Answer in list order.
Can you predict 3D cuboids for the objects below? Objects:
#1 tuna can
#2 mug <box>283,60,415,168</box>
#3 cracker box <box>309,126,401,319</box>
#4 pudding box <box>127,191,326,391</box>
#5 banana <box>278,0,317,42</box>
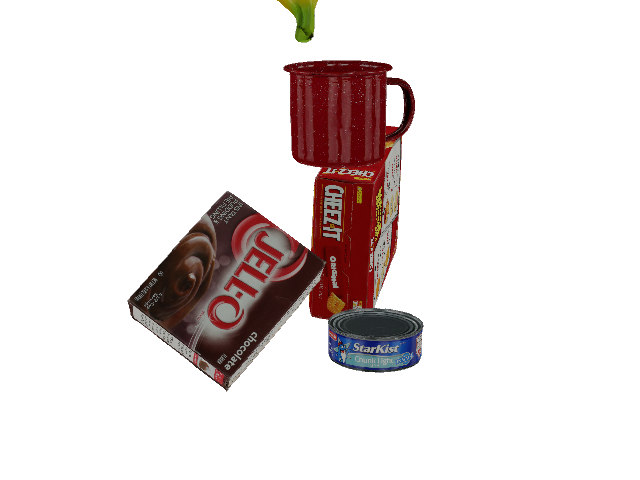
[{"bbox_3d":[0.049,0.089,0.963,0.086,0.034,0.086,1,14,0],"label":"tuna can"},{"bbox_3d":[0.026,-0.110,0.919,0.117,0.081,0.093,-7,17,-21],"label":"mug"},{"bbox_3d":[0.042,-0.026,1.202,0.072,0.164,0.213,6,22,11],"label":"cracker box"},{"bbox_3d":[-0.064,0.034,0.748,0.090,0.113,0.039,35,-21,10],"label":"pudding box"},{"bbox_3d":[-0.071,-0.175,0.668,0.198,0.069,0.037,20,-34,31],"label":"banana"}]
